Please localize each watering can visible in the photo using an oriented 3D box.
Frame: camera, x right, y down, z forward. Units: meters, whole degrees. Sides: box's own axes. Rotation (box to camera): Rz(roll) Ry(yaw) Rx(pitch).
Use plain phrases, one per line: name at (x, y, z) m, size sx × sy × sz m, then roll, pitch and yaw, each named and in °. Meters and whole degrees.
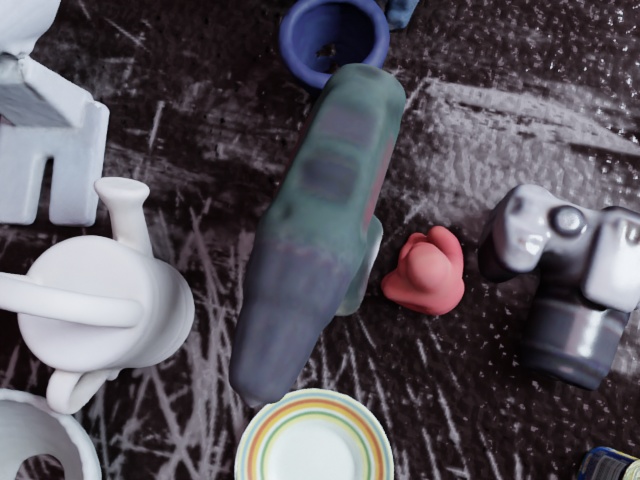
watering can at (-0.170, 0.040, 0.430) m, size 0.101 × 0.194 × 0.173 m, roll -7°, pitch 79°, yaw 2°

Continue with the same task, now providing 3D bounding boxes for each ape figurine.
ape figurine at (0.087, 0.025, 0.470) m, size 0.078 × 0.092 × 0.076 m, roll -26°, pitch 79°, yaw -2°

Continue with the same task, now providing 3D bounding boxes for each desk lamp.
desk lamp at (-0.255, -0.131, 0.456) m, size 0.118 × 0.213 × 0.203 m, roll 0°, pitch 79°, yaw 4°

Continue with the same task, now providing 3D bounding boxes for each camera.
camera at (0.196, 0.040, 0.456) m, size 0.143 × 0.101 × 0.137 m, roll 21°, pitch 81°, yaw 7°

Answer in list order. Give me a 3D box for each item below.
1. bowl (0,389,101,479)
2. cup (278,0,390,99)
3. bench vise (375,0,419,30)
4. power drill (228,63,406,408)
bowl at (-0.248, 0.204, 0.464) m, size 0.167 × 0.075 × 0.167 m, roll -1°, pitch 79°, yaw 3°
cup at (0.018, -0.170, 0.508) m, size 0.091 × 0.095 × 0.118 m, roll 18°, pitch 81°, yaw 7°
bench vise at (0.020, -0.279, 0.465) m, size 0.207 × 0.220 × 0.121 m, roll 2°, pitch 79°, yaw 4°
power drill at (0.004, 0.002, 0.420) m, size 0.075 × 0.208 × 0.230 m, roll 16°, pitch 81°, yaw 7°
